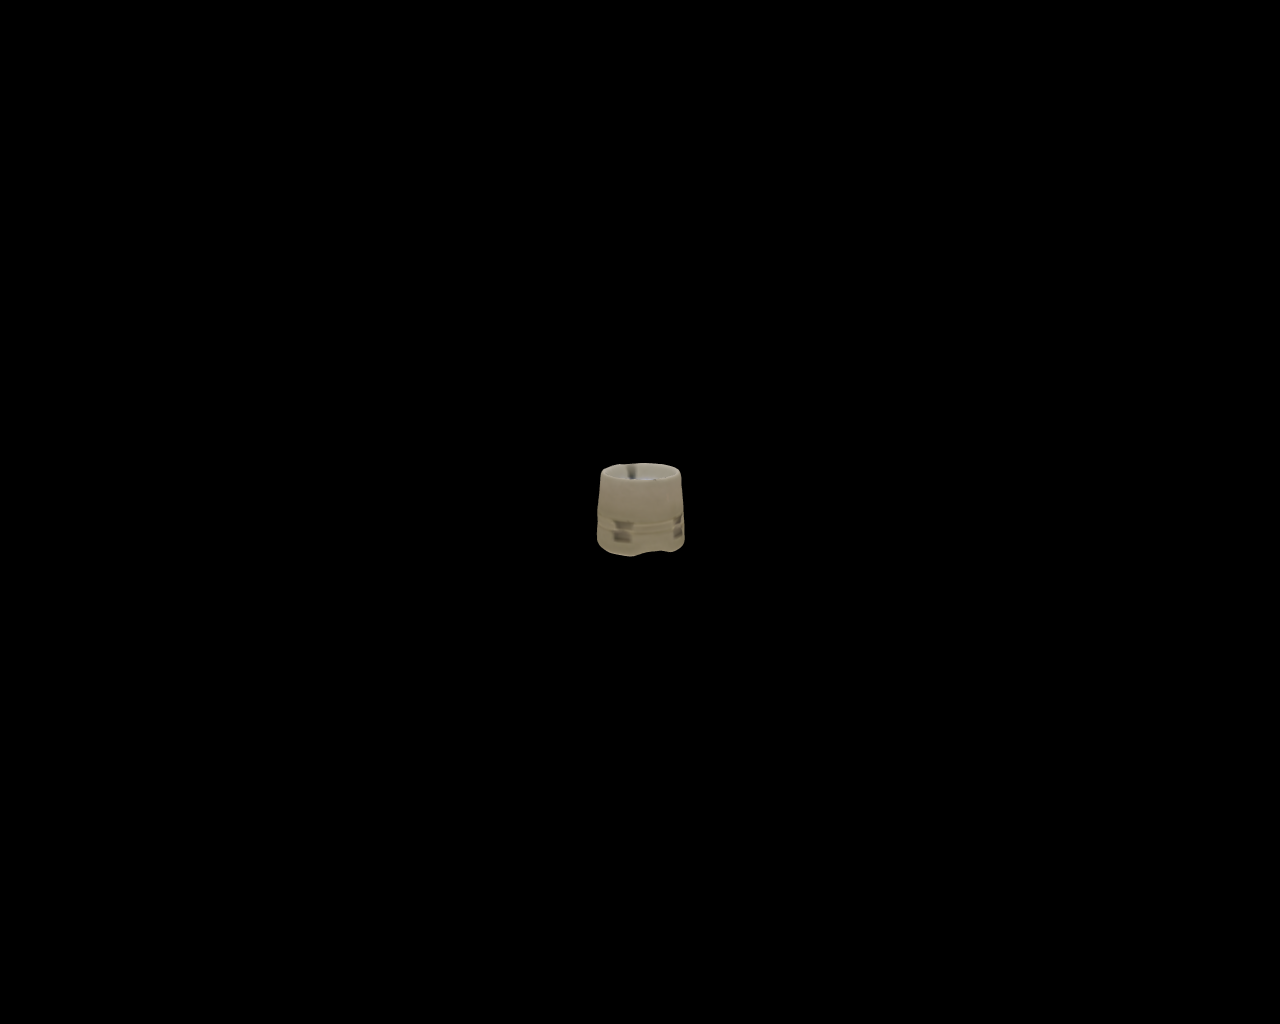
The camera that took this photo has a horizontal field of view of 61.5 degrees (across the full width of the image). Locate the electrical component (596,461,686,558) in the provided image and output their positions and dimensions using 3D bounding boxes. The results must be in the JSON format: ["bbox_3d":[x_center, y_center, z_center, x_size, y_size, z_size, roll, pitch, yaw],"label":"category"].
[{"bbox_3d":[0.001,-0.003,0.650,0.055,0.047,0.055,0,16,0],"label":"electrical component"}]
